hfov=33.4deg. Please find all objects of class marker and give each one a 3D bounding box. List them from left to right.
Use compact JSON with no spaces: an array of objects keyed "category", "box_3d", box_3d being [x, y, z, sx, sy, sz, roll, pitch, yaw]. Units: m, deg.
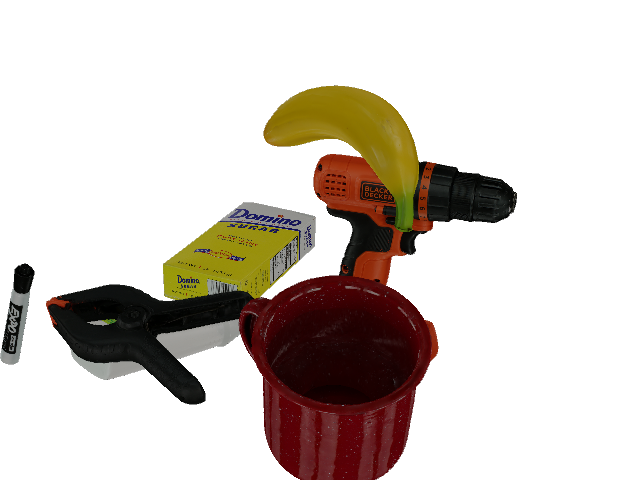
[{"category":"marker","box_3d":[-0.296,0.072,1.043,0.020,0.121,0.020,14,34,-10]}]

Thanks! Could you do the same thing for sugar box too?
[{"category":"sugar box","box_3d":[-0.082,0.014,1.136,0.093,0.048,0.176,13,31,21]}]

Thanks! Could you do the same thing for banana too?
[{"category":"banana","box_3d":[0.014,-0.073,0.731,0.037,0.070,0.198,22,9,-34]}]

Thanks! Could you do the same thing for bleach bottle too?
[{"category":"bleach bottle","box_3d":[-0.206,0.123,1.453,0.250,0.068,0.103,-11,25,-41]}]

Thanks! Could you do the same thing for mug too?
[{"category":"mug","box_3d":[0.000,0.074,0.581,0.117,0.081,0.093,29,51,25]}]

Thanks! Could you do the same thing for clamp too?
[{"category":"clamp","box_3d":[-0.140,0.067,0.878,0.172,0.039,0.120,18,38,22]}]

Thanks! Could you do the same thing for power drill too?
[{"category":"power drill","box_3d":[0.080,0.017,0.985,0.185,0.188,0.057,10,19,17]}]
